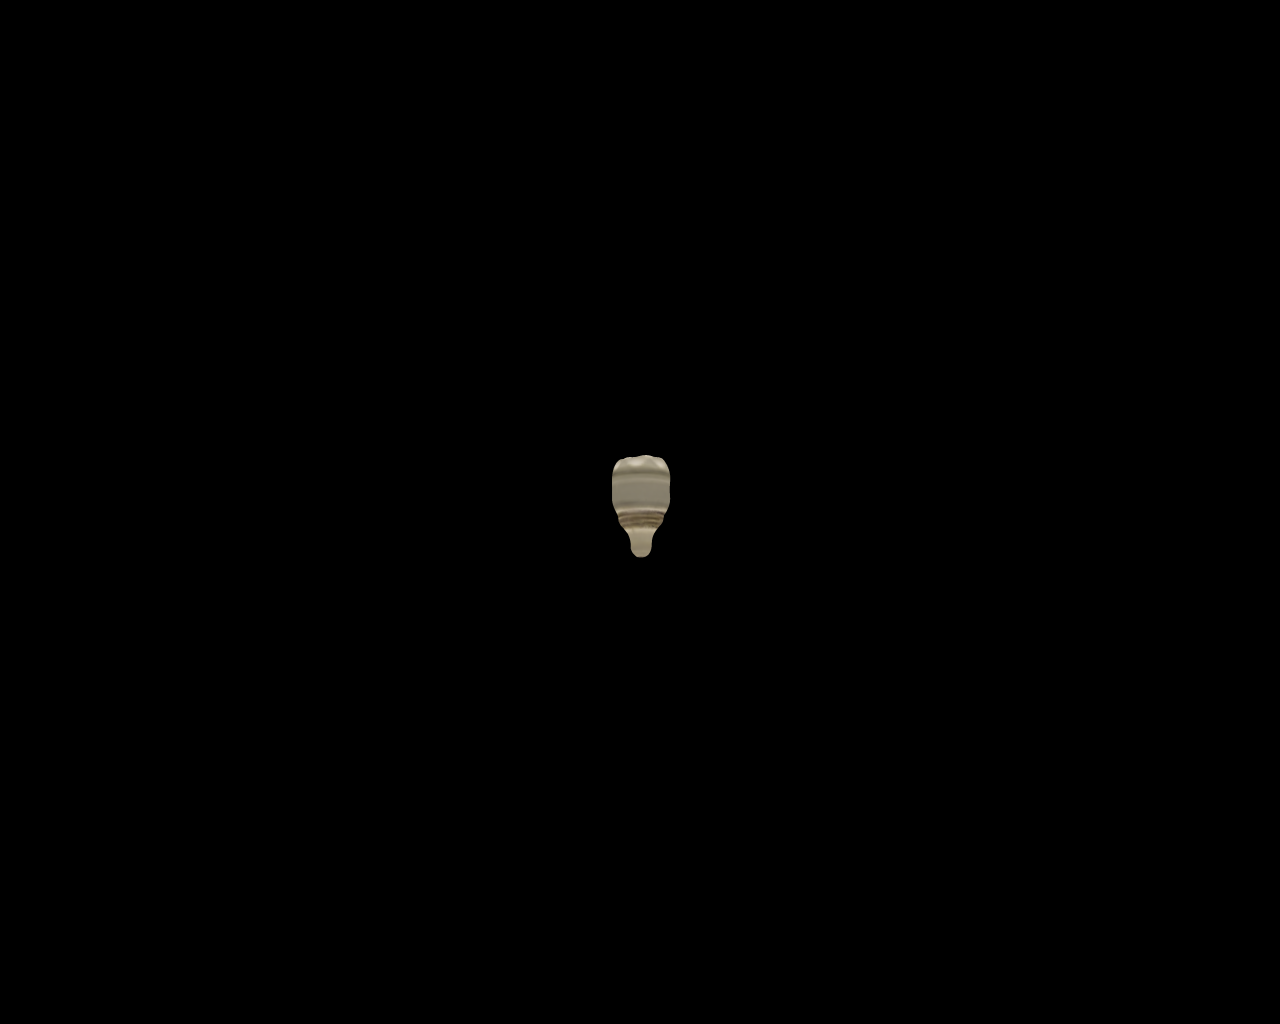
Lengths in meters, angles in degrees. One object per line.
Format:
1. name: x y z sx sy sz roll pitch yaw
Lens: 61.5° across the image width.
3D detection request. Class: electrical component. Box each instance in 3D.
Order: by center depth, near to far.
1. electrical component: 0.001 -0.003 0.650 0.035 0.061 0.035 0 -7 0
